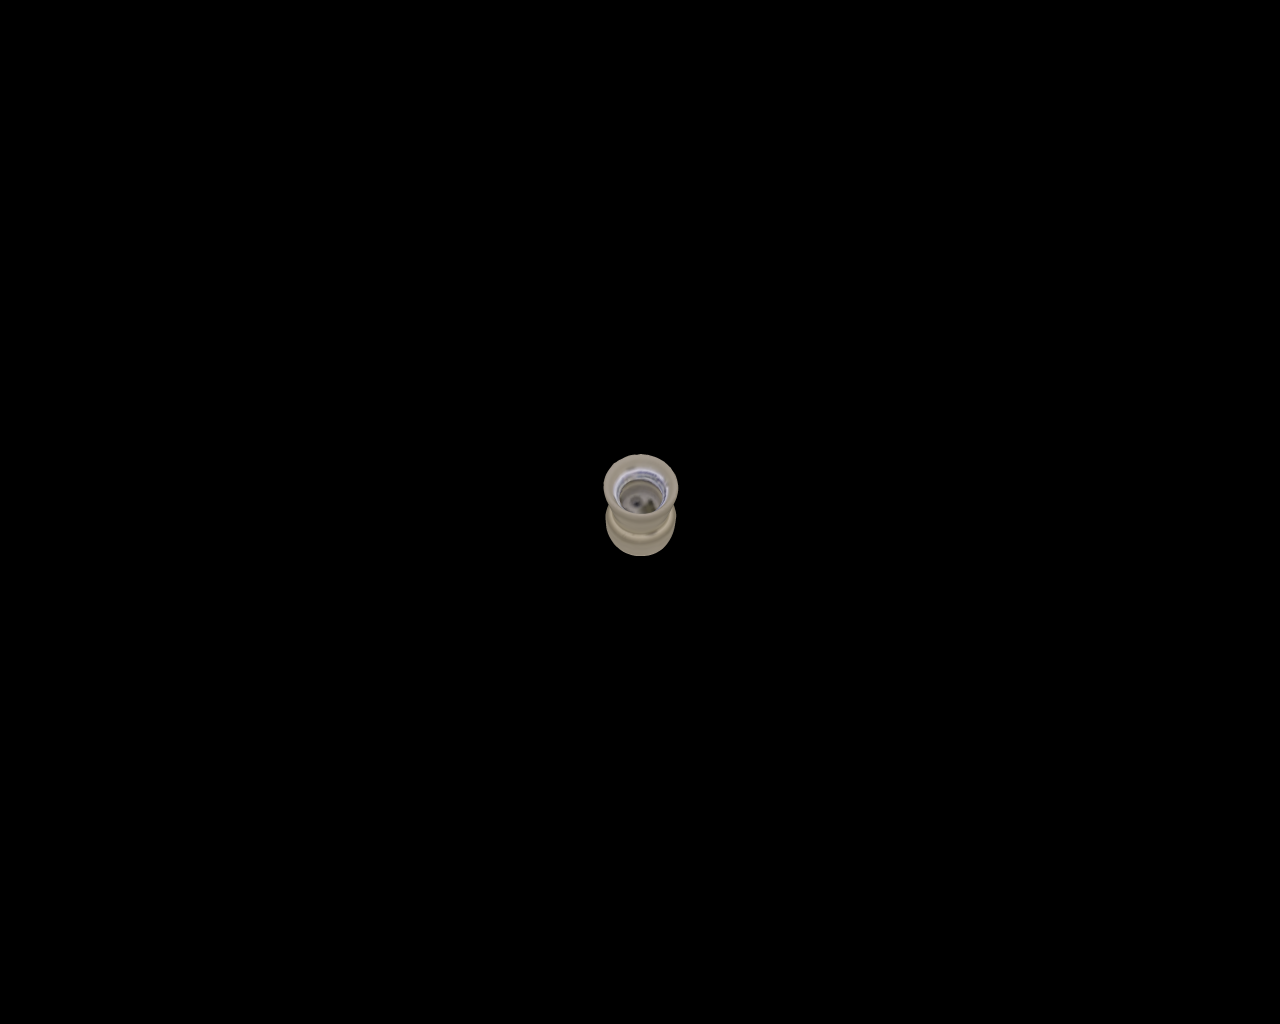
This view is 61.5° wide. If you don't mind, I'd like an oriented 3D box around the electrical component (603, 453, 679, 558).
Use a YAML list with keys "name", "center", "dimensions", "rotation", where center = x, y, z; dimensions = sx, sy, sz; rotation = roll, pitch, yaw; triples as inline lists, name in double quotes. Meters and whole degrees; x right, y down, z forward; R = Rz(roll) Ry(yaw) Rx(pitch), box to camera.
- name: "electrical component"
  center: [0.001, -0.003, 0.650]
  dimensions: [0.045, 0.045, 0.055]
  rotation: [0, -30, 0]
